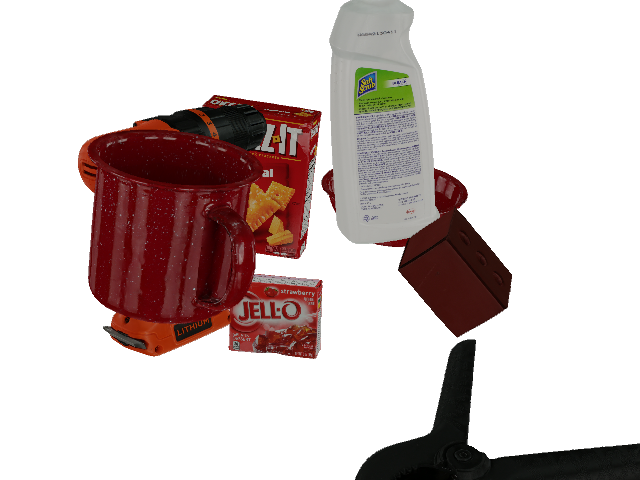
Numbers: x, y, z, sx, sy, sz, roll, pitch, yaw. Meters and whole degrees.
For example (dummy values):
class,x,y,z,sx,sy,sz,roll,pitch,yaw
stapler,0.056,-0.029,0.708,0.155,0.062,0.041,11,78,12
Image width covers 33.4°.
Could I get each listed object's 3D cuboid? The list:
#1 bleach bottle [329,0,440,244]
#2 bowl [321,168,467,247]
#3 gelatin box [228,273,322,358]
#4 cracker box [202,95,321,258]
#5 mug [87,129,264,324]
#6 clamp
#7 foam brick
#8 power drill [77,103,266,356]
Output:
class,x,y,z,sx,sy,sz,roll,pitch,yaw
bleach bottle,0.060,-0.123,0.981,0.102,0.251,0.068,-10,30,-14
bowl,0.079,-0.036,1.186,0.162,0.055,0.162,3,25,-2
gelatin box,-0.044,0.072,1.032,0.089,0.073,0.030,5,16,10
cracker box,-0.095,-0.090,1.547,0.164,0.214,0.072,10,21,7
mug,-0.074,-0.003,0.571,0.093,0.081,0.117,-12,30,-43
clamp,0.083,0.137,0.656,0.209,0.036,0.165,-23,37,-28
foam brick,0.107,0.026,0.842,0.051,0.078,0.053,-34,16,28
power drill,-0.113,-0.013,0.870,0.057,0.188,0.184,17,26,39
